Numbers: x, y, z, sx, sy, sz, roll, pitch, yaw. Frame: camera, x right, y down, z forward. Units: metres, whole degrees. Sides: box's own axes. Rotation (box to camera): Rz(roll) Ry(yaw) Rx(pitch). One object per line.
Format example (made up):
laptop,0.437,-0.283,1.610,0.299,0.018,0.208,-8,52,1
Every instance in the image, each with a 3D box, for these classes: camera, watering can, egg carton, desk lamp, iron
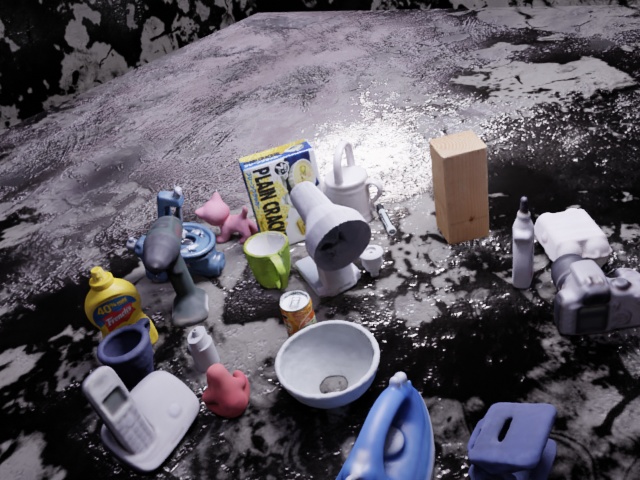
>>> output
camera,0.450,0.073,0.948,0.143,0.101,0.136,-9,34,6
watering can,0.053,-0.129,1.293,0.172,0.194,0.101,-7,34,8
egg carton,0.470,0.000,1.079,0.107,0.069,0.150,-11,33,3
desk lamp,0.010,0.004,1.091,0.118,0.214,0.202,-24,35,-17
iron,0.087,0.260,0.752,0.118,0.142,0.259,5,37,24

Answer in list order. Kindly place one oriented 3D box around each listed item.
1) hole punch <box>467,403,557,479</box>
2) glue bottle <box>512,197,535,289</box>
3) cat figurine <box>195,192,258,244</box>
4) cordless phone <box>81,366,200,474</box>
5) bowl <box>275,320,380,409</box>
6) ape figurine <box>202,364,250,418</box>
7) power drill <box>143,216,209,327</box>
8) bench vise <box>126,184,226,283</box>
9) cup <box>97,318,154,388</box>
hole punch,0.247,0.262,0.742,0.100,0.091,0.109,12,41,32
glue bottle,0.362,-0.001,1.020,0.037,0.173,0.078,2,36,21
cat figurine,-0.220,-0.055,1.341,0.127,0.118,0.067,0,35,18
cordless phone,-0.270,0.240,0.859,0.093,0.185,0.148,6,38,25
bowl,0.017,0.209,0.911,0.167,0.075,0.167,-8,34,6
ape figurine,-0.154,0.234,0.915,0.078,0.092,0.076,-20,34,-11
power drill,-0.281,0.060,1.107,0.075,0.209,0.229,-15,34,-4
bench vise,-0.323,-0.006,1.209,0.207,0.220,0.121,-13,33,0
cup,-0.326,0.204,1.012,0.091,0.095,0.118,1,36,20
